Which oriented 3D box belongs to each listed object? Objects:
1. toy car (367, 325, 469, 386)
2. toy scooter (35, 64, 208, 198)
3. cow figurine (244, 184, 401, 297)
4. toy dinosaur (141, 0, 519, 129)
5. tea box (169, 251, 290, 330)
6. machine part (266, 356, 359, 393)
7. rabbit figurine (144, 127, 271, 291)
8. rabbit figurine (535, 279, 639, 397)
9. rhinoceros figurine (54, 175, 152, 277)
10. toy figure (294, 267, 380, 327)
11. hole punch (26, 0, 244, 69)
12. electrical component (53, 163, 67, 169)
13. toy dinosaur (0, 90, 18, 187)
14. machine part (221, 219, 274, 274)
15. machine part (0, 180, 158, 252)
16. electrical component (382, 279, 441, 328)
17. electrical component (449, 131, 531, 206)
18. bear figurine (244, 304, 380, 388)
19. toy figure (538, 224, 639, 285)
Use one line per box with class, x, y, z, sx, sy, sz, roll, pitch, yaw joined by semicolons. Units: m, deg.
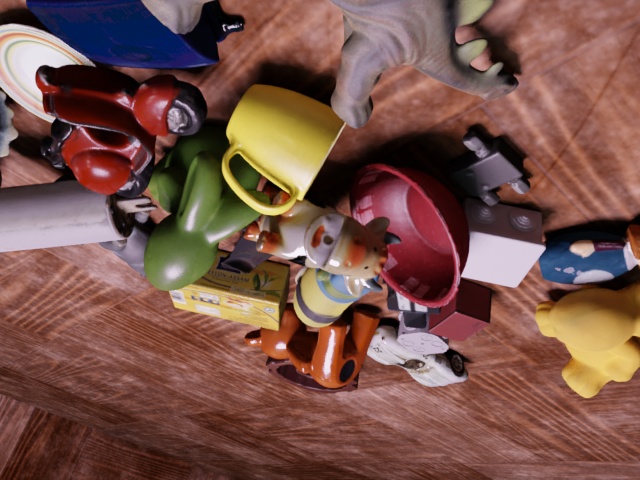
toy car;0.159;0.194;0.883;0.201;0.056;0.073;32;143;-24
toy scooter;-0.204;-0.105;0.498;0.135;0.075;0.184;13;150;-40
cow figurine;-0.001;-0.002;0.570;0.127;0.085;0.195;18;-178;-19
toy dinosaur;-0.020;-0.210;0.316;0.471;0.105;0.198;23;140;-29
tea box;-0.134;0.071;0.803;0.170;0.068;0.098;12;148;2
machine part;-0.011;0.236;1.015;0.179;0.056;0.179;10;148;7
rabbit figurine;-0.116;-0.026;0.557;0.121;0.170;0.159;32;144;-26
rabbit figurine;0.319;0.099;0.593;0.162;0.122;0.173;-22;149;32
rhinoceros figurine;-0.280;-0.018;0.733;0.112;0.073;0.190;1;148;39
toy figure;0.020;0.053;0.697;0.082;0.089;0.180;32;146;-12
hole punch;-0.145;-0.177;0.423;0.142;0.092;0.115;1;149;14
electrical component;-0.263;-0.098;0.622;0.102;0.045;0.078;6;145;12
toy dinosaur;-0.463;-0.093;0.654;0.192;0.131;0.404;22;153;-10
machine part;-0.078;0.005;0.712;0.084;0.039;0.139;25;144;-24
machine part;-0.312;-0.029;0.628;0.243;0.079;0.079;-7;145;2
electrical component;0.128;0.071;0.719;0.075;0.048;0.119;1;145;20
electrical component;0.159;-0.068;0.522;0.094;0.021;0.063;33;143;-29
bear figurine;-0.020;0.147;0.857;0.120;0.131;0.196;0;-161;-46
toy figure;0.311;0.013;0.556;0.155;0.057;0.064;-11;-176;34
